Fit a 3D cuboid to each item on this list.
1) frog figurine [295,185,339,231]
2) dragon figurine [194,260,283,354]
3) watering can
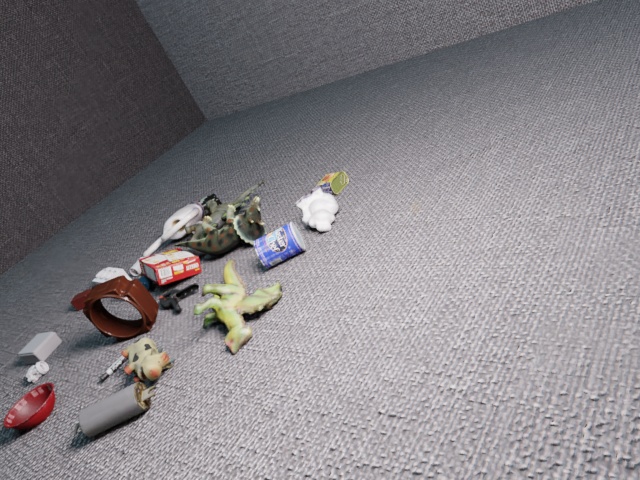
[{"bbox_3d":[0.005,-0.089,1.764,0.138,0.120,0.162,-26,60,-14],"label":"frog figurine"},{"bbox_3d":[-0.226,0.171,1.532,0.242,0.119,0.420,-3,34,12],"label":"dragon figurine"},{"bbox_3d":[-0.637,-0.054,2.278,0.343,0.103,0.229,-34,12,29],"label":"watering can"}]
